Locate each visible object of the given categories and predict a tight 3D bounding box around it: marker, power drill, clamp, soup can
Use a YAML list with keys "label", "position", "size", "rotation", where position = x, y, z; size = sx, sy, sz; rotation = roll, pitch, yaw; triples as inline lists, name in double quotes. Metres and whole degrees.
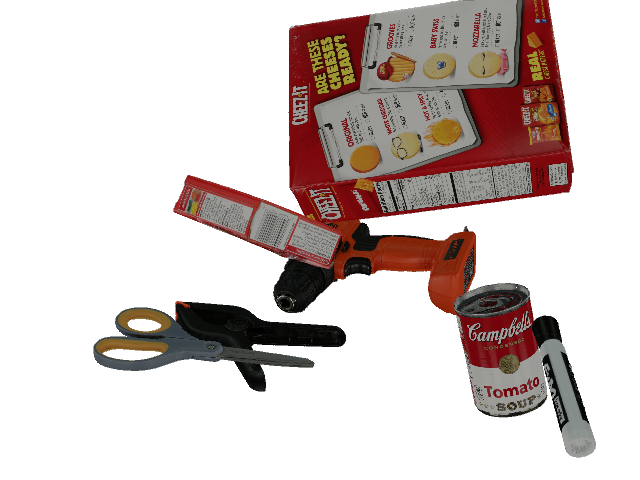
- label: "marker"
  position: [0.159, 0.092, 0.705]
  size: [0.020, 0.020, 0.121]
  rotation: [0, 36, -2]
- label: "power drill"
  position: [0.060, 0.029, 1.116]
  size: [0.188, 0.057, 0.184]
  rotation: [8, 32, 19]
- label: "clamp"
  position: [-0.097, 0.116, 1.258]
  size: [0.210, 0.036, 0.164]
  rotation: [14, 23, 27]
- label: "soup can"
  position: [0.162, 0.098, 0.956]
  size: [0.068, 0.102, 0.068]
  rotation: [-13, 17, 4]

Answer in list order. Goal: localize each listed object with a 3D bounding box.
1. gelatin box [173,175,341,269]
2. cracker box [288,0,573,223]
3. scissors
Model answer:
- label: "gelatin box"
  position: [-0.040, -0.011, 0.708]
  size: [0.073, 0.030, 0.089]
  rotation: [20, -1, 40]
- label: "cracker box"
  position: [0.085, -0.106, 0.858]
  size: [0.214, 0.164, 0.072]
  rotation: [-7, -31, 11]
- label: "scissors"
  position: [-0.112, 0.093, 1.009]
  size: [0.201, 0.016, 0.096]
  rotation: [-1, 32, -10]
